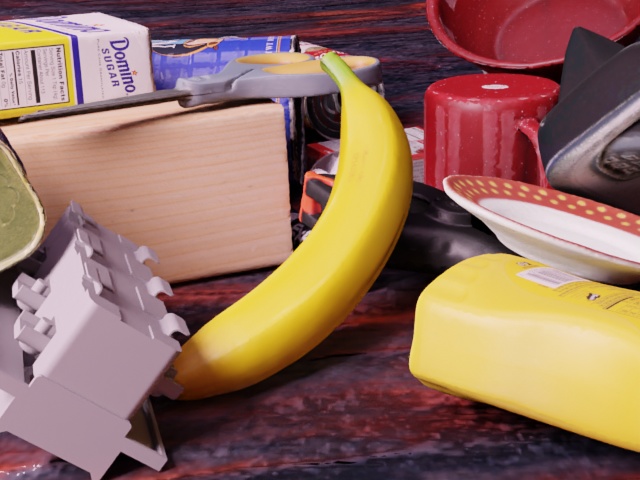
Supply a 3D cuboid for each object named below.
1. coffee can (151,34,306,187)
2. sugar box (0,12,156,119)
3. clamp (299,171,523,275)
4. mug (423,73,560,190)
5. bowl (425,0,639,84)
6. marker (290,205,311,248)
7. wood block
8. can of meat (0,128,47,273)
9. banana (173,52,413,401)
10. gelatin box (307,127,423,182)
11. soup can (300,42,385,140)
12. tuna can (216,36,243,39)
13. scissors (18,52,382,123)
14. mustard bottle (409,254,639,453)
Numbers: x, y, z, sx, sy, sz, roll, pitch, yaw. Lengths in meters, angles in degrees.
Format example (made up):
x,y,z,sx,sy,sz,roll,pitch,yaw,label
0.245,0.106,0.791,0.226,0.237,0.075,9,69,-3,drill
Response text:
x,y,z,sx,sy,sz,roll,pitch,yaw,label
-0.083,-0.085,0.721,0.140,0.103,0.103,-1,20,3,coffee can
-0.186,-0.091,0.567,0.176,0.048,0.093,-15,23,-26,sugar box
0.068,0.003,0.536,0.171,0.039,0.120,10,18,8,clamp
0.107,-0.049,0.628,0.093,0.081,0.117,-8,21,-14,mug
0.155,-0.155,0.707,0.162,0.055,0.162,-13,49,15,bowl
-0.004,0.001,0.596,0.020,0.020,0.121,-10,21,-21,marker
-0.127,-0.025,0.579,0.205,0.091,0.090,-10,21,-18,wood block
-0.170,-0.010,0.446,0.102,0.057,0.084,-30,22,-9,can of meat
-0.001,-0.001,0.490,0.070,0.037,0.197,18,58,10,banana
0.045,-0.050,0.714,0.089,0.030,0.073,-10,20,-20,gelatin box
-0.001,-0.122,0.863,0.068,0.068,0.102,-11,21,-22,soup can
-0.070,-0.109,0.810,0.086,0.086,0.033,5,23,20,tuna can
-0.065,-0.083,0.570,0.201,0.016,0.096,-9,19,-21,scissors
0.134,0.051,0.381,0.192,0.058,0.096,14,10,38,mustard bottle
